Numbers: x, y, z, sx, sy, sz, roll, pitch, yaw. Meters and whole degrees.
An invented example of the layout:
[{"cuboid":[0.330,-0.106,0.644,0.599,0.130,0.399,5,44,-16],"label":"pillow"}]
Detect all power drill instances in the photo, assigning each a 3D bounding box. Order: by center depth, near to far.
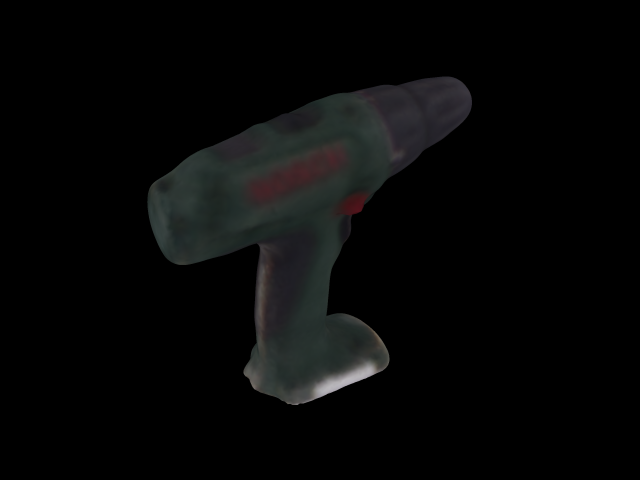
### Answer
[{"cuboid":[0.004,0.001,0.400,0.230,0.208,0.075,-16,32,-27],"label":"power drill"}]
